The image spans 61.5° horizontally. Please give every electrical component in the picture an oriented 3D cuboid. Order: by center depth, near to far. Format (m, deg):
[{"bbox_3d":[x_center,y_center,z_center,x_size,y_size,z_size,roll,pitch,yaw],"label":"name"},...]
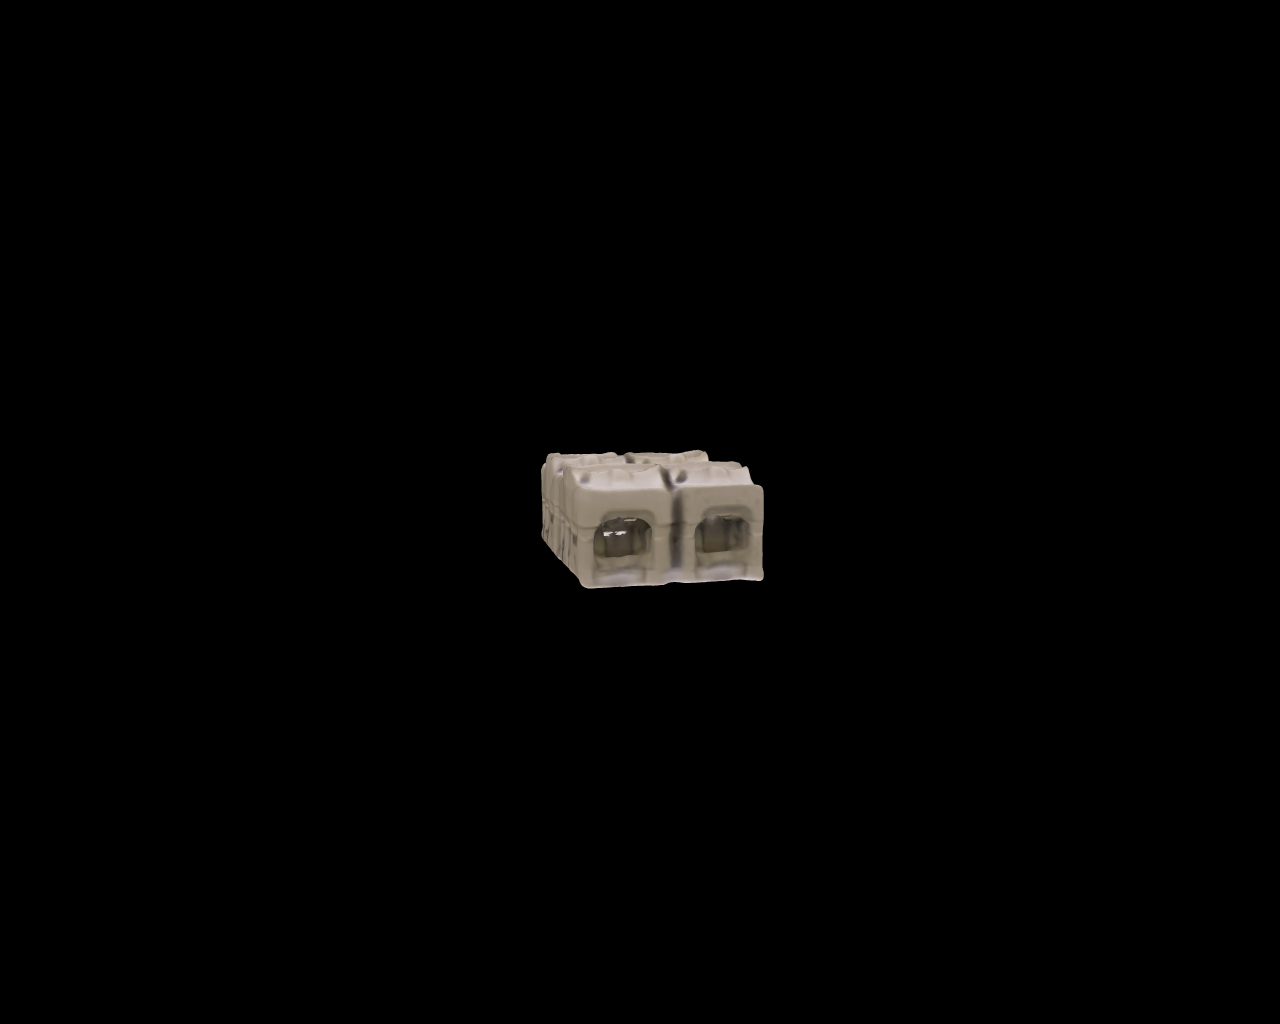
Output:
[{"bbox_3d":[0.001,-0.003,0.650,0.105,0.060,0.186,-1,7,-11],"label":"electrical component"}]
